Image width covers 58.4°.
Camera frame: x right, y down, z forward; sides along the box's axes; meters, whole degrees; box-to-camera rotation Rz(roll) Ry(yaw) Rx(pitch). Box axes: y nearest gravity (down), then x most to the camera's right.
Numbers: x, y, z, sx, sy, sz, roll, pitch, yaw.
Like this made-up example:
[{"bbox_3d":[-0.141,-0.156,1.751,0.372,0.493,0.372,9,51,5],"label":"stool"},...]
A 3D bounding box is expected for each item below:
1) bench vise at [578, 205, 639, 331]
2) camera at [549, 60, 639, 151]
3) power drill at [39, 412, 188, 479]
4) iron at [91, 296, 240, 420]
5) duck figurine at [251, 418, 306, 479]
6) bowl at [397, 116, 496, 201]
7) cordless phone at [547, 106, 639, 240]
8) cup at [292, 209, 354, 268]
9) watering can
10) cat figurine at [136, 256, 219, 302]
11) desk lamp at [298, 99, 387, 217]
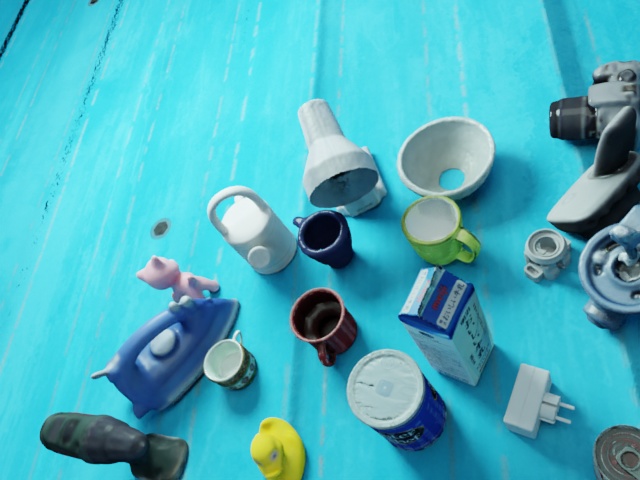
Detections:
[{"bbox_3d":[0.407,-0.004,0.728,0.121,0.220,0.207,21,71,34],"label":"bench vise"},{"bbox_3d":[0.443,-0.218,0.921,0.136,0.101,0.143,1,61,26],"label":"camera"},{"bbox_3d":[-0.298,0.314,0.869,0.228,0.209,0.075,-1,60,25],"label":"power drill"},{"bbox_3d":[-0.262,0.172,0.984,0.258,0.142,0.118,-47,53,-8],"label":"iron"},{"bbox_3d":[-0.072,0.309,0.843,0.077,0.086,0.104,-27,53,8],"label":"duck figurine"},{"bbox_3d":[0.221,-0.126,0.985,0.167,0.075,0.167,-12,56,18],"label":"bowl"},{"bbox_3d":[0.392,-0.095,0.814,0.148,0.186,0.093,-48,53,-8],"label":"cordless phone"},{"bbox_3d":[0.009,0.004,0.991,0.117,0.095,0.092,26,74,35],"label":"cup"},{"bbox_3d":[-0.119,-0.022,1.004,0.101,0.195,0.172,-47,53,-8],"label":"watering can"},{"bbox_3d":[-0.271,0.071,1.066,0.127,0.118,0.067,11,65,30],"label":"cat figurine"},{"bbox_3d":[0.033,-0.128,0.986,0.118,0.214,0.203,-24,53,10],"label":"desk lamp"}]
